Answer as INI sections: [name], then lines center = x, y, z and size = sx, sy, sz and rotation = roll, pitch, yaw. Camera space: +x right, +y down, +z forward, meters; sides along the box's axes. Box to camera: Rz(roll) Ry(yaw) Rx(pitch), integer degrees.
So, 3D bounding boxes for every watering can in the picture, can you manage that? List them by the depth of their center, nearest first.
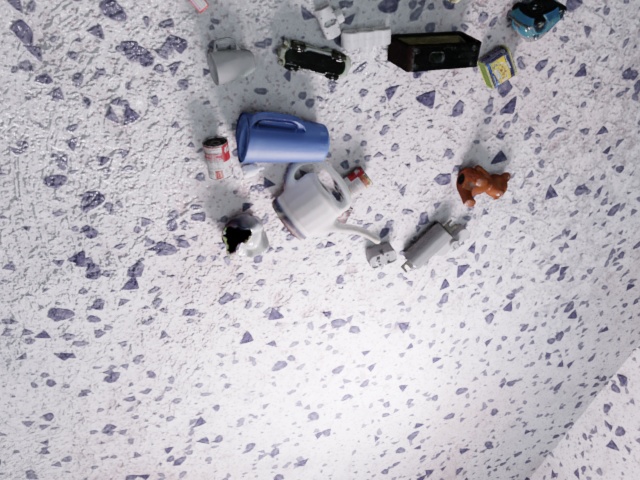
[watering can]
center = 0.005, -0.077, 1.522
size = 0.223, 0.105, 0.346
rotation = -36, 98, 11

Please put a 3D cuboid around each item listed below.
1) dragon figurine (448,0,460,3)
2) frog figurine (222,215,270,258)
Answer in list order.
[dragon figurine]
center = 0.174, -0.640, 1.199
size = 0.410, 0.248, 0.120
rotation = 6, 124, -26
[frog figurine]
center = -0.213, -0.010, 1.549
size = 0.160, 0.124, 0.136
rotation = -2, 121, -63
